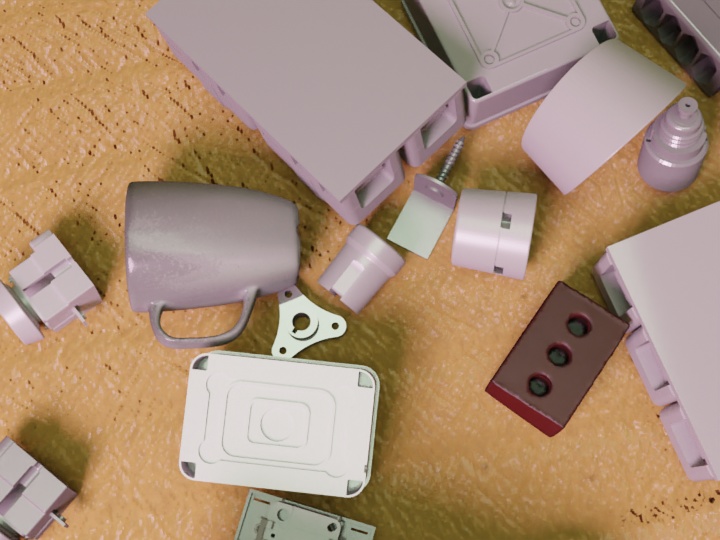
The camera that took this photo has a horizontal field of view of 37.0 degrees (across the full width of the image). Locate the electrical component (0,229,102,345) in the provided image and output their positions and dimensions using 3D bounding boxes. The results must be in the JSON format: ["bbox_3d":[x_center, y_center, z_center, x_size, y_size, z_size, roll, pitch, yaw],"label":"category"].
[{"bbox_3d":[-0.203,0.015,0.687,0.055,0.048,0.066,-38,79,-14],"label":"electrical component"}]

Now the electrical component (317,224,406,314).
[{"bbox_3d":[0.000,0.000,0.688,0.040,0.040,0.046,38,87,9],"label":"electrical component"}]

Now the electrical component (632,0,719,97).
[{"bbox_3d":[0.241,-0.175,0.717,0.076,0.047,0.083,-36,79,-6],"label":"electrical component"}]

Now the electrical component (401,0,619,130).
[{"bbox_3d":[0.097,-0.166,0.713,0.109,0.056,0.108,-24,78,-4],"label":"electrical component"}]

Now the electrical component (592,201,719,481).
[{"bbox_3d":[0.217,0.044,0.661,0.089,0.061,0.150,-22,78,-4],"label":"electrical component"}]

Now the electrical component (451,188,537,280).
[{"bbox_3d":[0.085,-0.024,0.684,0.047,0.055,0.055,9,78,7],"label":"electrical component"}]

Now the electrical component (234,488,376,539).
[{"bbox_3d":[-0.035,0.161,0.640,0.081,0.063,0.042,15,78,5],"label":"electrical component"}]

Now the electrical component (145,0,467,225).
[{"bbox_3d":[-0.033,-0.130,0.695,0.105,0.060,0.186,-44,72,-6],"label":"electrical component"}]

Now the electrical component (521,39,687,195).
[{"bbox_3d":[0.151,-0.094,0.675,0.099,0.099,0.064,-43,74,-8],"label":"electrical component"}]

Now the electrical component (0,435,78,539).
[{"bbox_3d":[-0.211,0.143,0.658,0.066,0.048,0.055,37,73,8],"label":"electrical component"}]

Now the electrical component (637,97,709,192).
[{"bbox_3d":[0.202,-0.082,0.685,0.040,0.078,0.040,-2,63,4],"label":"electrical component"}]

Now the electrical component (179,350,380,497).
[{"bbox_3d":[-0.047,0.092,0.654,0.113,0.057,0.078,6,85,3],"label":"electrical component"}]
